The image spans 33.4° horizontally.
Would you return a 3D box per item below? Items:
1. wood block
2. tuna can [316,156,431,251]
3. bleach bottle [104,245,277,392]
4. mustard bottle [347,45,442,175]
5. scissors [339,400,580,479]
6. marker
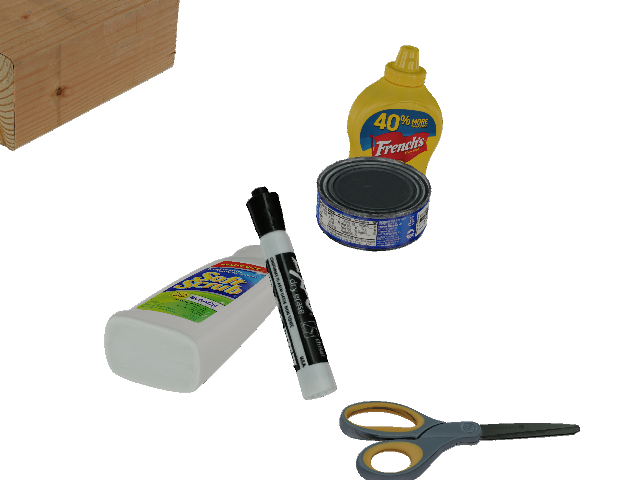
[{"bbox_3d":[-0.227,-0.173,0.949,0.090,0.091,0.205,29,41,20],"label":"wood block"},{"bbox_3d":[0.039,-0.028,0.805,0.086,0.034,0.086,2,34,-1],"label":"tuna can"},{"bbox_3d":[-0.102,0.059,1.049,0.103,0.068,0.250,12,25,19],"label":"bleach bottle"},{"bbox_3d":[0.073,-0.104,1.082,0.096,0.192,0.058,3,27,-13],"label":"mustard bottle"},{"bbox_3d":[0.113,0.171,0.874,0.202,0.016,0.096,8,35,5],"label":"scissors"},{"bbox_3d":[-0.017,0.027,0.584,0.020,0.121,0.020,-16,-16,-5],"label":"marker"}]
